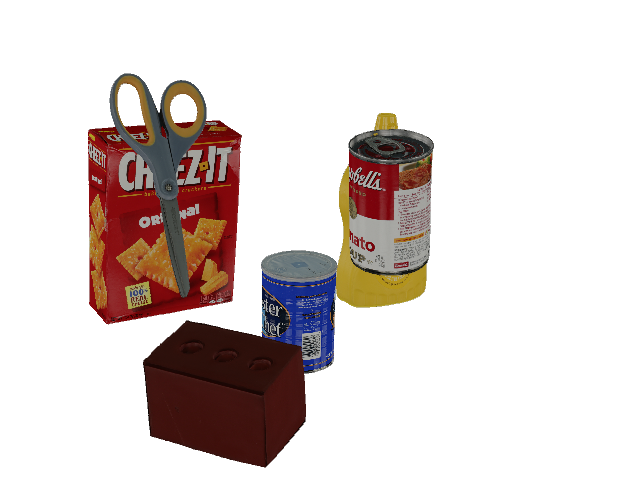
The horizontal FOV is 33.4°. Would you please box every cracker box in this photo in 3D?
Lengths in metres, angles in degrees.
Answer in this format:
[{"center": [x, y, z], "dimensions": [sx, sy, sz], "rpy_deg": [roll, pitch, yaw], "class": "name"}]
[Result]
[{"center": [-0.179, -0.022, 1.225], "dimensions": [0.163, 0.214, 0.072], "rpy_deg": [-8, 25, -30], "class": "cracker box"}]

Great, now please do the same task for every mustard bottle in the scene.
[{"center": [0.064, -0.032, 1.076], "dimensions": [0.096, 0.192, 0.058], "rpy_deg": [-8, 17, -28], "class": "mustard bottle"}]

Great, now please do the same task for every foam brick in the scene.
[{"center": [-0.054, 0.086, 0.607], "dimensions": [0.078, 0.051, 0.052], "rpy_deg": [10, 27, 21], "class": "foam brick"}]

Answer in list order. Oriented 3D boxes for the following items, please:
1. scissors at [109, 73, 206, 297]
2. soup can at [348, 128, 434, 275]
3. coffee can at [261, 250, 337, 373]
[{"center": [-0.122, -0.058, 0.944], "dimensions": [0.096, 0.202, 0.016], "rpy_deg": [-23, -2, -29], "class": "scissors"}, {"center": [0.057, -0.031, 0.865], "dimensions": [0.068, 0.102, 0.068], "rpy_deg": [-1, 27, 0], "class": "soup can"}, {"center": [-0.030, 0.096, 1.454], "dimensions": [0.103, 0.140, 0.103], "rpy_deg": [1, 20, -1], "class": "coffee can"}]
